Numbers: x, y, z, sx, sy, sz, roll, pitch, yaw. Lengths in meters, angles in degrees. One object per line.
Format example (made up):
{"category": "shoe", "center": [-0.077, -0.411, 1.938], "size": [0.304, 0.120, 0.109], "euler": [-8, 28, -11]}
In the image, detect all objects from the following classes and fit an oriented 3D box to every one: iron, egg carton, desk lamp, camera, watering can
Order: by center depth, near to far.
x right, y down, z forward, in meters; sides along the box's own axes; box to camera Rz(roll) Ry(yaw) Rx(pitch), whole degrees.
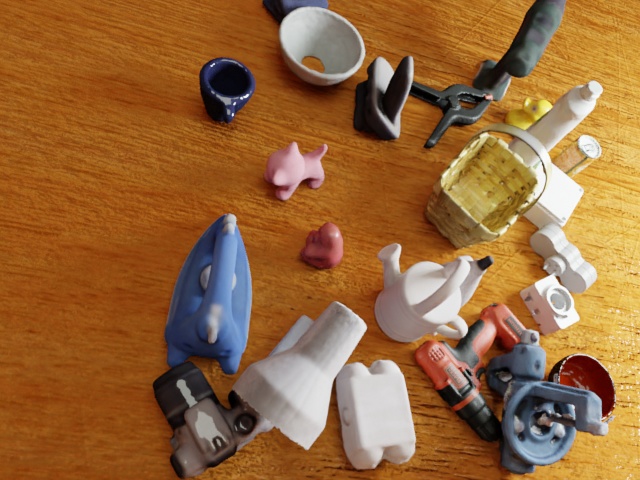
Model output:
{"category": "camera", "center": [-0.148, 0.223, 0.758], "size": [0.143, 0.100, 0.137], "euler": [-28, 77, -27]}
{"category": "desk lamp", "center": [-0.024, 0.172, 0.759], "size": [0.118, 0.213, 0.203], "euler": [39, 61, 2]}
{"category": "iron", "center": [-0.144, 0.051, 0.814], "size": [0.119, 0.141, 0.258], "euler": [10, 64, -14]}
{"category": "egg carton", "center": [0.079, 0.253, 0.839], "size": [0.107, 0.069, 0.150], "euler": [-2, 67, -19]}
{"category": "watering can", "center": [0.156, 0.081, 0.871], "size": [0.173, 0.194, 0.101], "euler": [24, 61, -6]}

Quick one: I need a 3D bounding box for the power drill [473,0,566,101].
{"category": "power drill", "center": [0.404, -0.390, 1.159], "size": [0.075, 0.208, 0.230], "euler": [30, 61, -3]}

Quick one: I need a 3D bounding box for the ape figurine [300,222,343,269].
{"category": "ape figurine", "center": [0.008, 0.003, 0.915], "size": [0.078, 0.092, 0.076], "euler": [-27, 77, -27]}

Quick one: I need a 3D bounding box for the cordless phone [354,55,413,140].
{"category": "cordless phone", "center": [0.133, -0.284, 1.034], "size": [0.094, 0.185, 0.147], "euler": [7, 64, -15]}

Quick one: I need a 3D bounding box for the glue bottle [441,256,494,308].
{"category": "glue bottle", "center": [0.227, 0.060, 0.916], "size": [0.037, 0.173, 0.078], "euler": [-10, 70, -22]}

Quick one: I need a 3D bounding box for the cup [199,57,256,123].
{"category": "cup", "center": [-0.160, -0.232, 0.963], "size": [0.092, 0.095, 0.117], "euler": [0, 67, -18]}

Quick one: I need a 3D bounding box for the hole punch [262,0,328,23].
{"category": "hole punch", "center": [-0.041, -0.473, 1.114], "size": [0.109, 0.091, 0.101], "euler": [-31, 79, -27]}

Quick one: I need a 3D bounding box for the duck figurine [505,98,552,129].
{"category": "duck figurine", "center": [0.446, -0.249, 1.180], "size": [0.104, 0.086, 0.078], "euler": [39, 61, 2]}

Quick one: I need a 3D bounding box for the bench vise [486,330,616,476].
{"category": "bench vise", "center": [0.323, 0.231, 0.845], "size": [0.122, 0.219, 0.207], "euler": [-6, 69, -21]}

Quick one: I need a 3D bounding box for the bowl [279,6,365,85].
{"category": "bowl", "center": [-0.004, -0.352, 1.081], "size": [0.168, 0.074, 0.167], "euler": [7, 65, -15]}

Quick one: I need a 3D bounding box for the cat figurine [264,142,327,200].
{"category": "cat figurine", "center": [-0.041, -0.122, 0.941], "size": [0.128, 0.117, 0.067], "euler": [-27, 77, -27]}
